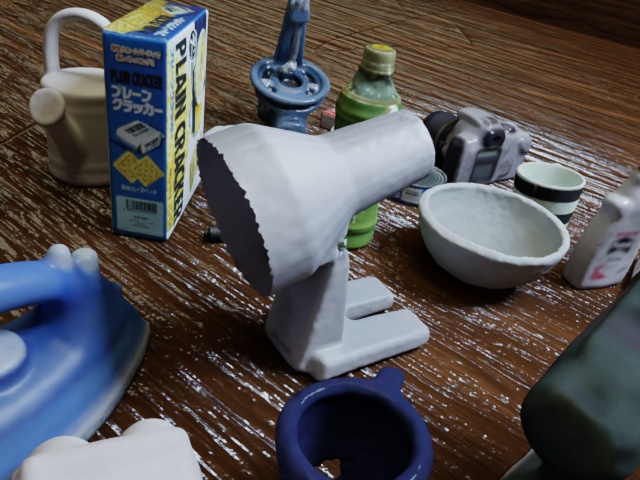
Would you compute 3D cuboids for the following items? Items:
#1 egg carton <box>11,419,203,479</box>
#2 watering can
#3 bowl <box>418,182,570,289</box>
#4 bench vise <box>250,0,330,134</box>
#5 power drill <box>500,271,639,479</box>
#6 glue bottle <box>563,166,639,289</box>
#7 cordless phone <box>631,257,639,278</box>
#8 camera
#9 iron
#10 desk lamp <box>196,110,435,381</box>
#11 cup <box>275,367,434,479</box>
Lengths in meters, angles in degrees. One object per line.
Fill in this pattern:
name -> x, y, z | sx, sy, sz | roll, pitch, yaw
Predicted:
egg carton -> -0.108, 0.168, 0.305 | 0.107, 0.069, 0.150 | -5, 35, -23
watering can -> -0.272, -0.166, 0.668 | 0.101, 0.194, 0.172 | -1, 34, -17
bowl -> 0.184, 0.004, 0.642 | 0.167, 0.075, 0.167 | 7, 32, -4
bench vise -> -0.059, -0.274, 0.876 | 0.122, 0.220, 0.206 | -9, 37, -28
power drill -> 0.194, 0.101, 0.364 | 0.230, 0.208, 0.075 | -20, 43, -39
glue bottle -> 0.334, -0.024, 0.637 | 0.078, 0.173, 0.037 | -7, 36, -25
cordless phone -> 0.429, -0.012, 0.633 | 0.094, 0.185, 0.148 | 25, 35, 22
camera -> 0.232, -0.159, 0.890 | 0.143, 0.101, 0.136 | -11, 37, -30
iron -> -0.207, 0.071, 0.361 | 0.118, 0.141, 0.259 | 24, 34, 21
desk lamp -> 0.004, 0.002, 0.463 | 0.204, 0.213, 0.117 | -12, 38, -31
cup -> 0.020, 0.141, 0.359 | 0.091, 0.095, 0.118 | 21, 34, 17
